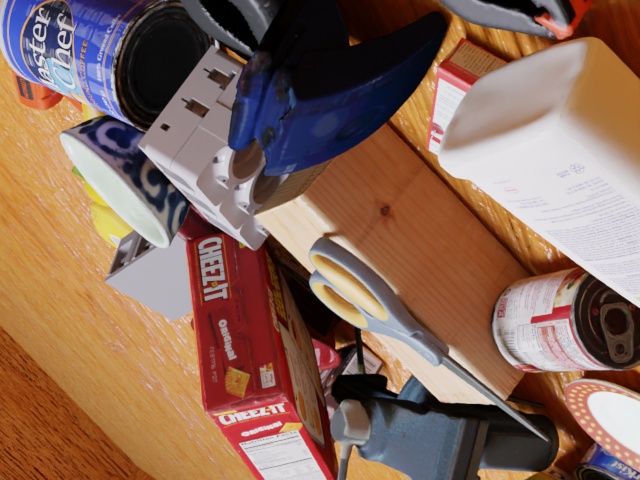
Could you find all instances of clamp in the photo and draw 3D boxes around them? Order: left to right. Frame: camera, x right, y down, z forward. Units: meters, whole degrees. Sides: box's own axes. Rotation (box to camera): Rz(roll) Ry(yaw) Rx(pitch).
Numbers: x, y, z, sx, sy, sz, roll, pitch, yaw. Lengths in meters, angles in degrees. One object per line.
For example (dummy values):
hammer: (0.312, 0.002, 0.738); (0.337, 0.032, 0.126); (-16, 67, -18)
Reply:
clamp: (-0.086, -0.184, 0.702); (0.165, 0.036, 0.210); (9, 146, 54)
clamp: (0.052, -0.153, 0.526); (0.171, 0.039, 0.120); (42, 160, -4)

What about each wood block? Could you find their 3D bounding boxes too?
wood block: (0.066, 0.017, 0.774); (0.206, 0.090, 0.090); (46, 158, -12)

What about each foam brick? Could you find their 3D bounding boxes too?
foam brick: (0.004, 0.046, 0.992); (0.053, 0.051, 0.078); (37, 159, 10)

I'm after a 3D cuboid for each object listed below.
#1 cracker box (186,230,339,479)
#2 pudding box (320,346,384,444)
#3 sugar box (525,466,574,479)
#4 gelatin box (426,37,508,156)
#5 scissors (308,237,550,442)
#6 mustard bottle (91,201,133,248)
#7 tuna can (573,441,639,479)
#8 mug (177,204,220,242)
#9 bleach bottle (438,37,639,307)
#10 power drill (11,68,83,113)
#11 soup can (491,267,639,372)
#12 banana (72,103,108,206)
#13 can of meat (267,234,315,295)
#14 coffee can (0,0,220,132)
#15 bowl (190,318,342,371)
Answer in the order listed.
cracker box: (-0.047, 0.112, 0.910); (0.213, 0.072, 0.164); (68, -171, -55)
pudding box: (0.012, 0.169, 1.138); (0.039, 0.113, 0.090); (40, 160, -8)
sugar box: (0.215, 0.245, 0.932); (0.093, 0.048, 0.176); (31, -170, 22)
gelatin box: (0.103, -0.068, 0.625); (0.073, 0.030, 0.089); (32, 157, 17)
scissors: (0.064, 0.073, 0.736); (0.201, 0.016, 0.096); (43, 160, -8)
mustard bottle: (-0.170, 0.008, 1.202); (0.192, 0.058, 0.096); (26, 158, 33)
tuna can: (0.260, 0.207, 0.901); (0.086, 0.033, 0.086); (35, 159, 15)
mug: (-0.093, -0.039, 0.944); (0.093, 0.081, 0.117); (42, 159, -3)
bleach bottle: (0.183, 0.004, 0.558); (0.250, 0.068, 0.103); (39, 155, -22)
power drill: (-0.205, -0.112, 1.029); (0.188, 0.057, 0.185); (35, 155, 7)
soup can: (0.167, 0.053, 0.704); (0.068, 0.068, 0.102); (44, 160, -10)
banana: (-0.196, -0.073, 0.966); (0.069, 0.037, 0.198); (37, 155, -3)
can of meat: (-0.006, 0.001, 0.913); (0.102, 0.057, 0.084); (40, 162, 4)
coffee can: (-0.161, -0.150, 0.808); (0.140, 0.102, 0.102); (25, 155, 34)
bowl: (-0.050, 0.084, 1.112); (0.162, 0.055, 0.162); (13, 159, 5)
